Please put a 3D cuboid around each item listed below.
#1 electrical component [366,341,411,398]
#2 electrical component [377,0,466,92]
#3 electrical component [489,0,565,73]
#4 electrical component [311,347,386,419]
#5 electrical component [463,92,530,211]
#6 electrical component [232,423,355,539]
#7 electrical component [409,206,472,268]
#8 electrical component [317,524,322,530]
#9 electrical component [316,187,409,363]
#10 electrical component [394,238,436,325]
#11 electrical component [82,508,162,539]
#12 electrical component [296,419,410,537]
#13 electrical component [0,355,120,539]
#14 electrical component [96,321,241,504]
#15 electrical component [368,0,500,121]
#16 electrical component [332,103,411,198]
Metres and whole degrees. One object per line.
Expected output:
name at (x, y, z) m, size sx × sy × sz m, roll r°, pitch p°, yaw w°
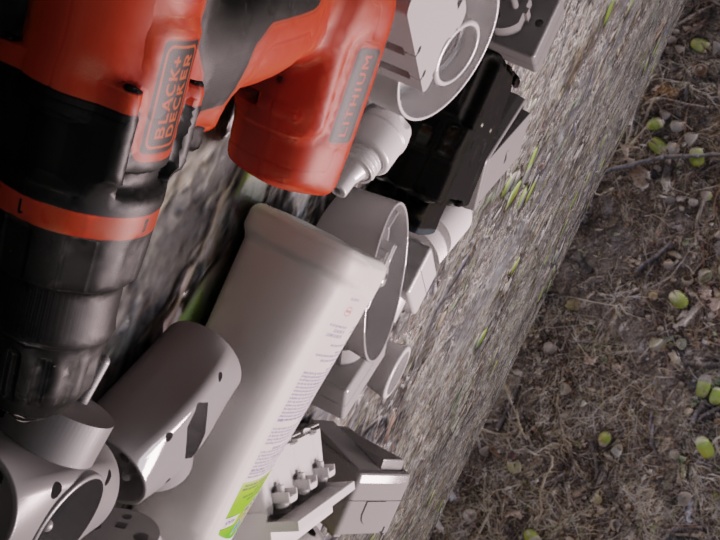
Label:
electrical component at (0.005, 0.068, 0.831) m, size 0.045 × 0.055 × 0.045 m, roll -58°, pitch 165°, yaw -26°
electrical component at (0.012, -0.131, 0.506) m, size 0.050 × 0.056 × 0.089 m, roll -63°, pitch 166°, yaw -9°
electrical component at (0.098, -0.176, 0.729) m, size 0.047 × 0.066 × 0.077 m, roll -65°, pitch 166°, yaw 1°
electrical component at (-0.014, 0.051, 0.747) m, size 0.065 × 0.047 × 0.076 m, roll -55°, pitch 163°, yaw -35°
electrical component at (0.087, -0.094, 0.840) m, size 0.096 × 0.061 × 0.061 m, roll -56°, pitch 164°, yaw -33°
electrical component at (-0.058, 0.136, 0.680) m, size 0.121 × 0.079 × 0.063 m, roll 0°, pitch 85°, yaw -75°
electrical component at (0.058, -0.030, 0.884) m, size 0.081 × 0.043 × 0.043 m, roll -47°, pitch 157°, yaw -52°
electrical component at (-0.056, 0.234, 0.931) m, size 0.044 × 0.044 × 0.065 m, roll -6°, pitch 116°, yaw -74°
electrical component at (0.000, 0.000, 0.673) m, size 0.099 × 0.064 × 0.099 m, roll -59°, pitch 166°, yaw -25°
electrical component at (0.019, 0.016, 0.809) m, size 0.076 × 0.047 × 0.065 m, roll -62°, pitch 166°, yaw -11°
electrical component at (-0.119, 0.149, 0.516) m, size 0.045 × 0.045 × 0.055 m, roll -34°, pitch 137°, yaw -65°
electrical component at (-0.018, 0.155, 0.836) m, size 0.062 × 0.096 × 0.061 m, roll 13°, pitch 103°, yaw -46°
electrical component at (-0.115, 0.066, 0.392) m, size 0.079 × 0.044 × 0.077 m, roll -61°, pitch 167°, yaw 2°
electrical component at (-0.094, 0.075, 0.496) m, size 0.077 × 0.043 × 0.079 m, roll -51°, pitch 161°, yaw -44°
electrical component at (0.031, -0.136, 0.604) m, size 0.099 × 0.064 × 0.099 m, roll -42°, pitch 154°, yaw -26°
electrical component at (0.003, -0.067, 0.629) m, size 0.061 × 0.035 × 0.035 m, roll -55°, pitch 163°, yaw -27°
